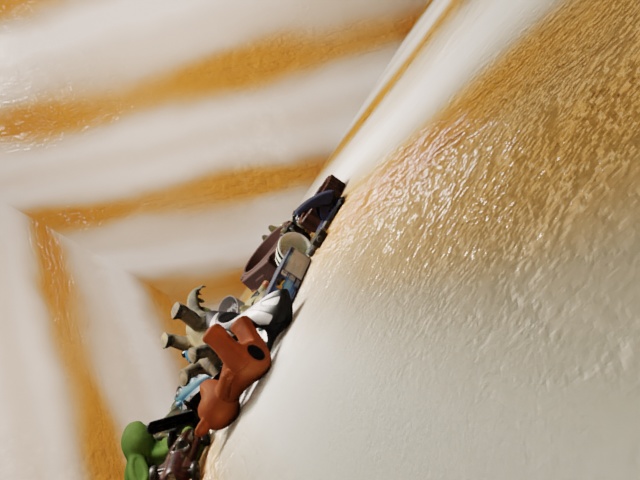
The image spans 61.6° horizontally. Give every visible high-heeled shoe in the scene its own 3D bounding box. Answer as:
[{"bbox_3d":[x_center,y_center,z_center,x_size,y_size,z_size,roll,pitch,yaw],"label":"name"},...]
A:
[{"bbox_3d":[-0.153,0.138,1.087,0.086,0.249,0.145,2,-78,-49],"label":"high-heeled shoe"}]

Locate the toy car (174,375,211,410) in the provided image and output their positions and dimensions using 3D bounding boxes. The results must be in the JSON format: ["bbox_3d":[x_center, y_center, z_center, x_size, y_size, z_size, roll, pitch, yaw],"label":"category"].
[{"bbox_3d":[-0.298,0.405,1.373,0.161,0.109,0.103,-44,35,23],"label":"toy car"}]

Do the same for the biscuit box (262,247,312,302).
[{"bbox_3d":[-0.083,0.108,1.195,0.062,0.059,0.203,-51,10,42],"label":"biscuit box"}]

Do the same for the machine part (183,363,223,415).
[{"bbox_3d":[-0.199,0.287,1.049,0.139,0.084,0.039,-34,31,-16],"label":"machine part"}]

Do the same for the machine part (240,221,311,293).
[{"bbox_3d":[-0.131,0.051,1.548,0.201,0.087,0.201,-38,17,38],"label":"machine part"}]

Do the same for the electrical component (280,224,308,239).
[{"bbox_3d":[-0.065,0.000,1.425,0.078,0.102,0.045,-19,34,38],"label":"electrical component"}]

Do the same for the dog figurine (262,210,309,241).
[{"bbox_3d":[-0.067,-0.041,1.703,0.190,0.121,0.172,-38,13,24],"label":"dog figurine"}]

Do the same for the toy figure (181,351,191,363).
[{"bbox_3d":[-0.299,0.289,1.409,0.180,0.082,0.089,-16,57,53],"label":"toy figure"}]

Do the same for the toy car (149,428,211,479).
[{"bbox_3d":[-0.270,0.416,1.053,0.202,0.089,0.053,-103,5,-81],"label":"toy car"}]

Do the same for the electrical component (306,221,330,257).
[{"bbox_3d":[-0.003,-0.004,1.264,0.094,0.021,0.063,-58,7,-1],"label":"electrical component"}]

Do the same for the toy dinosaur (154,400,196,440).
[{"bbox_3d":[-0.378,0.502,1.457,0.192,0.131,0.405,-40,11,33],"label":"toy dinosaur"}]

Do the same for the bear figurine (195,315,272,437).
[{"bbox_3d":[-0.175,0.253,0.984,0.195,0.132,0.120,-52,-21,24],"label":"bear figurine"}]

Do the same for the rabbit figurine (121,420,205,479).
[{"bbox_3d":[-0.358,0.468,1.158,0.121,0.170,0.159,-54,7,45],"label":"rabbit figurine"}]

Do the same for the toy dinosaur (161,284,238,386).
[{"bbox_3d":[-0.264,0.225,1.260,0.105,0.198,0.472,-57,39,16],"label":"toy dinosaur"}]

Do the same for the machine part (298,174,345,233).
[{"bbox_3d":[0.006,-0.100,1.498,0.179,0.056,0.179,-57,7,11],"label":"machine part"}]

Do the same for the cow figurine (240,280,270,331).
[{"bbox_3d":[-0.151,0.170,1.338,0.127,0.085,0.195,-56,6,-27],"label":"cow figurine"}]

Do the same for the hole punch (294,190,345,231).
[{"bbox_3d":[-0.003,-0.081,1.348,0.115,0.092,0.142,-56,3,0],"label":"hole punch"}]
